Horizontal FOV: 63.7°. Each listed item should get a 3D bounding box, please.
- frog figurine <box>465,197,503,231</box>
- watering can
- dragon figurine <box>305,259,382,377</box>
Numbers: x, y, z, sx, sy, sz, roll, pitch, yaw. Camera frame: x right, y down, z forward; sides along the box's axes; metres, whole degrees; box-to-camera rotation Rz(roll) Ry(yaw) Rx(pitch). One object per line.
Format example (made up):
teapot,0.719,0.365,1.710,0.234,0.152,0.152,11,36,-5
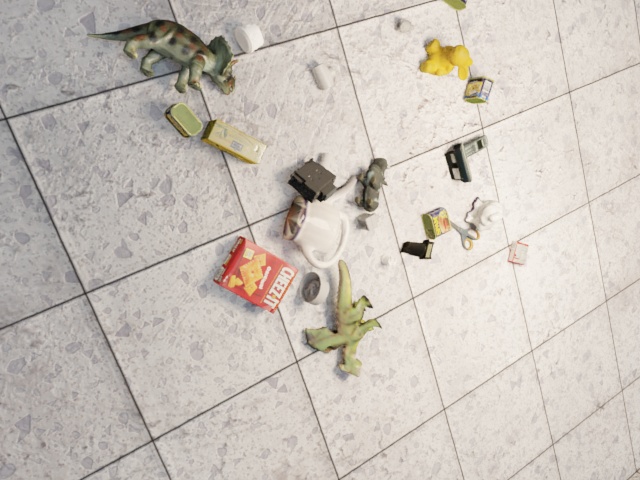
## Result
frog figurine,0.643,-0.091,1.945,0.139,0.160,0.121,-40,113,-16
watering can,0.005,-0.084,1.674,0.223,0.103,0.352,22,72,-26
dragon figurine,0.063,0.285,1.742,0.244,0.123,0.405,-31,107,-11
